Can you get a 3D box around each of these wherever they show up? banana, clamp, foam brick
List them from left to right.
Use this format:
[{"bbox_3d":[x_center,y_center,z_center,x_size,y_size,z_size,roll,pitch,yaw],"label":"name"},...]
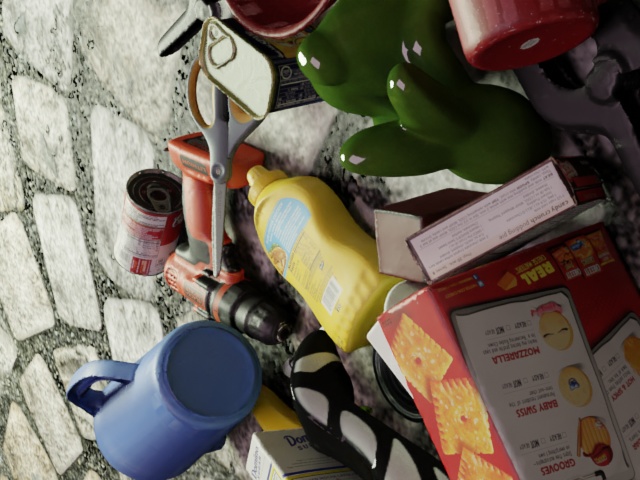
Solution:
[{"bbox_3d":[-0.103,-0.212,0.984,0.120,0.039,0.172,28,126,25],"label":"clamp"},{"bbox_3d":[-0.010,0.184,1.042,0.198,0.037,0.069,1,84,51],"label":"banana"},{"bbox_3d":[0.087,-0.005,0.792,0.051,0.078,0.053,12,112,52],"label":"foam brick"},{"bbox_3d":[0.190,-0.106,0.646,0.210,0.036,0.165,47,129,36],"label":"clamp"}]

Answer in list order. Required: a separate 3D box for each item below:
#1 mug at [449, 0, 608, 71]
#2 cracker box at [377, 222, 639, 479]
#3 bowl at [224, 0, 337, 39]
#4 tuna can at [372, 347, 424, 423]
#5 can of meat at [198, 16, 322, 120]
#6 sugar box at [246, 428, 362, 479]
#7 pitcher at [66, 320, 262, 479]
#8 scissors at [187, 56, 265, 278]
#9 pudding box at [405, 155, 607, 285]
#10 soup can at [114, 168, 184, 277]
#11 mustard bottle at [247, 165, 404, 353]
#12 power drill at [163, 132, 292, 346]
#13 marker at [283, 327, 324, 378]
[{"bbox_3d":[0.129,-0.156,0.635,0.117,0.093,0.081,-15,79,11],"label":"mug"},{"bbox_3d":[0.154,0.113,0.680,0.072,0.163,0.214,-38,74,55],"label":"cracker box"},{"bbox_3d":[-0.016,-0.240,0.836,0.162,0.055,0.162,11,105,45],"label":"bowl"},{"bbox_3d":[0.082,0.107,0.883,0.086,0.033,0.086,27,126,45],"label":"tuna can"},{"bbox_3d":[-0.038,-0.150,0.890,0.102,0.083,0.057,42,135,35],"label":"can of meat"},{"bbox_3d":[0.015,0.220,0.879,0.176,0.093,0.048,41,125,54],"label":"sugar box"},{"bbox_3d":[-0.157,0.163,1.101,0.145,0.149,0.243,62,151,9],"label":"pitcher"},{"bbox_3d":[-0.074,-0.073,0.958,0.096,0.016,0.202,-12,87,27],"label":"scissors"},{"bbox_3d":[0.123,-0.014,0.696,0.114,0.089,0.039,-32,79,25],"label":"pudding box"},{"bbox_3d":[-0.184,-0.018,1.154,0.068,0.068,0.102,50,139,28],"label":"soup can"},{"bbox_3d":[-0.006,0.001,0.934,0.192,0.058,0.096,49,138,29],"label":"mustard bottle"},{"bbox_3d":[-0.093,-0.002,1.050,0.185,0.057,0.188,26,123,41],"label":"power drill"},{"bbox_3d":[-0.003,0.099,1.006,0.020,0.020,0.121,60,143,16],"label":"marker"}]
